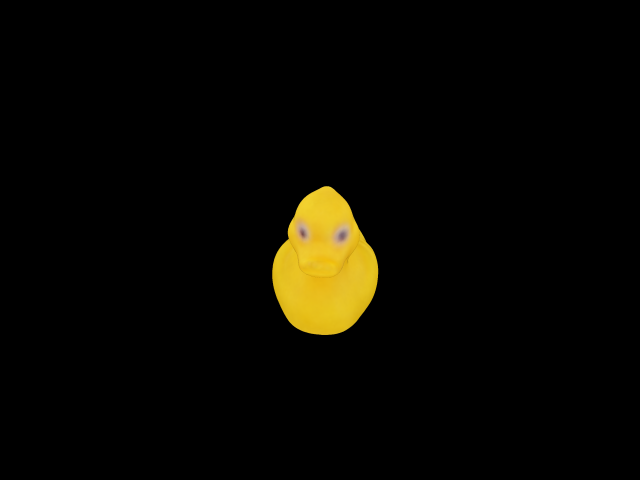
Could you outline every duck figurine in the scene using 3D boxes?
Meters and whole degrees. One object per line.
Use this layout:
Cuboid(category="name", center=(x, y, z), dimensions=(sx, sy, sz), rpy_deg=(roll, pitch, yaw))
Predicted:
Cuboid(category="duck figurine", center=(0.004, 0.001, 0.400), dimensions=(0.077, 0.086, 0.104), rpy_deg=(4, 43, 5))
